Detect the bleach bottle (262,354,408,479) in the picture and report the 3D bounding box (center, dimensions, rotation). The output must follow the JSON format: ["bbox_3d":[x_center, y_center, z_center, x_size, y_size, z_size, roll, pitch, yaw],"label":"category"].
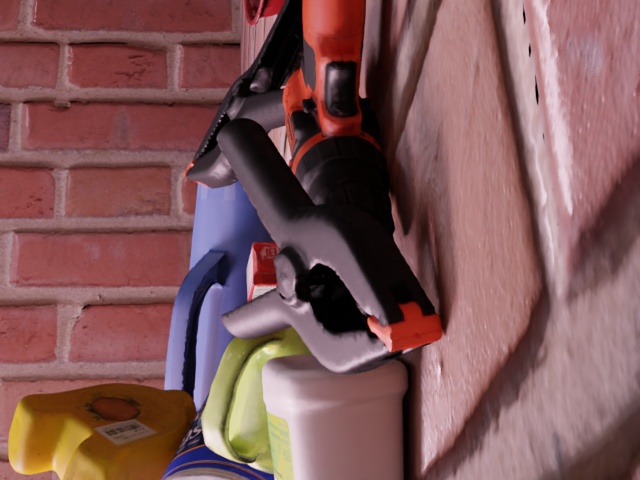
[{"bbox_3d":[0.013,0.187,0.555,0.103,0.068,0.251,173,93,-78],"label":"bleach bottle"}]

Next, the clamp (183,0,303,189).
[{"bbox_3d":[-0.047,-0.097,0.790,0.210,0.036,0.164,-50,25,39],"label":"clamp"}]

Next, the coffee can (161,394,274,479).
[{"bbox_3d":[-0.047,0.156,0.737,0.140,0.103,0.103,-63,-21,-58],"label":"coffee can"}]

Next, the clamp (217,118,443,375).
[{"bbox_3d":[-0.006,0.005,0.509,0.172,0.039,0.120,13,117,55],"label":"clamp"}]

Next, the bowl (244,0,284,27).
[{"bbox_3d":[-0.026,-0.254,0.872,0.162,0.055,0.162,-178,90,-78],"label":"bowl"}]

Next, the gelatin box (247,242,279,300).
[{"bbox_3d":[-0.010,0.022,0.700,0.089,0.073,0.030,113,155,-77],"label":"gelatin box"}]

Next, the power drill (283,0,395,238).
[{"bbox_3d":[0.011,-0.101,0.562,0.184,0.057,0.188,-105,17,-55],"label":"power drill"}]

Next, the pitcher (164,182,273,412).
[{"bbox_3d":[-0.062,0.055,0.919,0.149,0.145,0.243,-165,77,-79],"label":"pitcher"}]

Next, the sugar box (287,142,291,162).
[{"bbox_3d":[-0.005,0.001,0.792,0.093,0.048,0.176,-99,14,-59],"label":"sugar box"}]
